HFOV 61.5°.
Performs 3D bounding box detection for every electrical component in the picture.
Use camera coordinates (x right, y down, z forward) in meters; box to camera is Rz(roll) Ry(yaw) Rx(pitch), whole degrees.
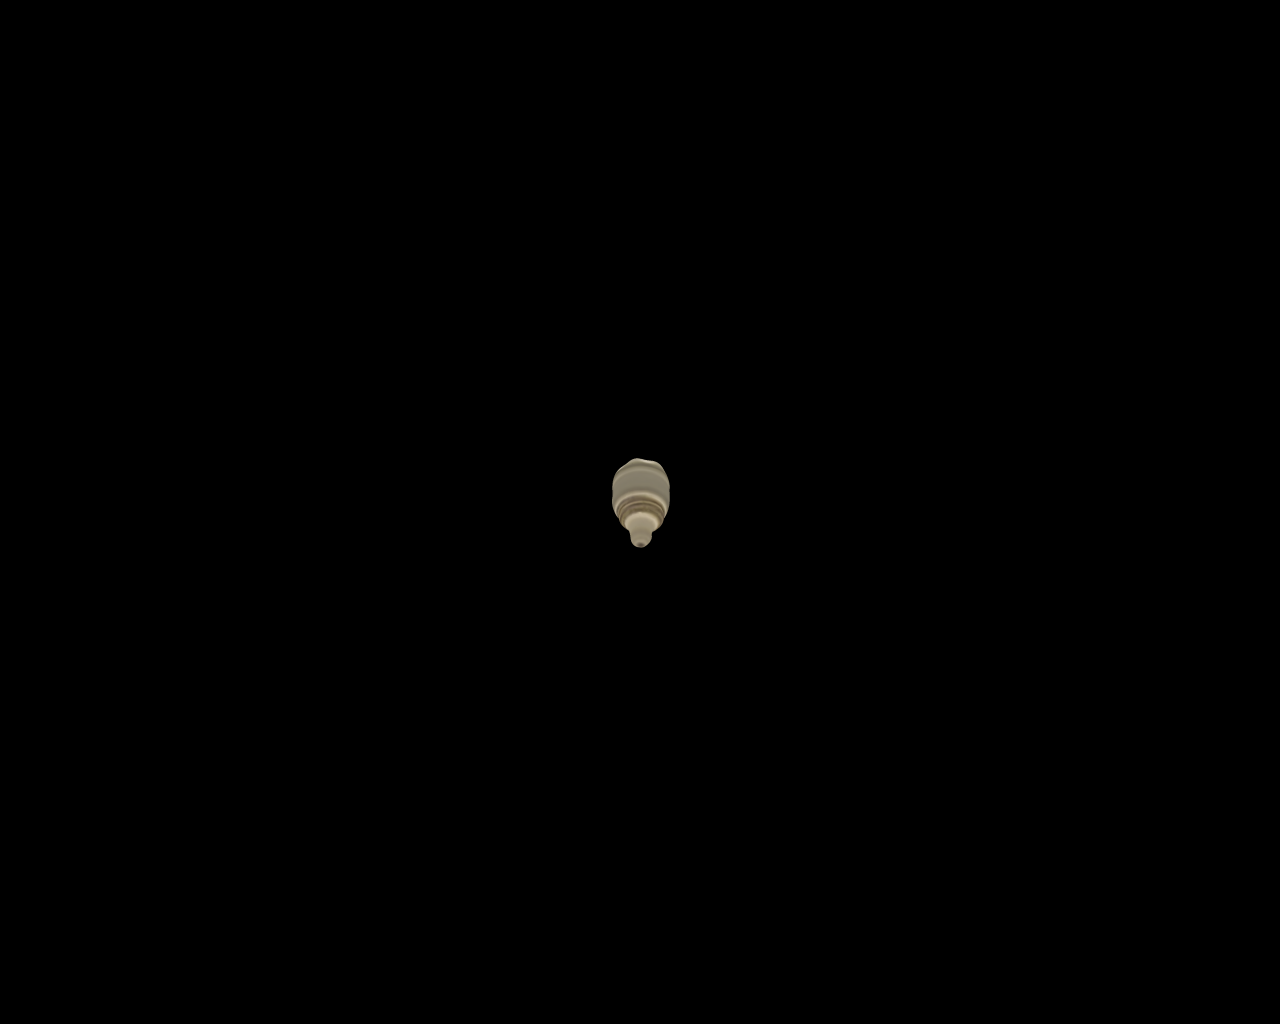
[{"bbox_3d":[0.001,-0.003,0.650,0.035,0.061,0.035,0,-43,0],"label":"electrical component"}]
